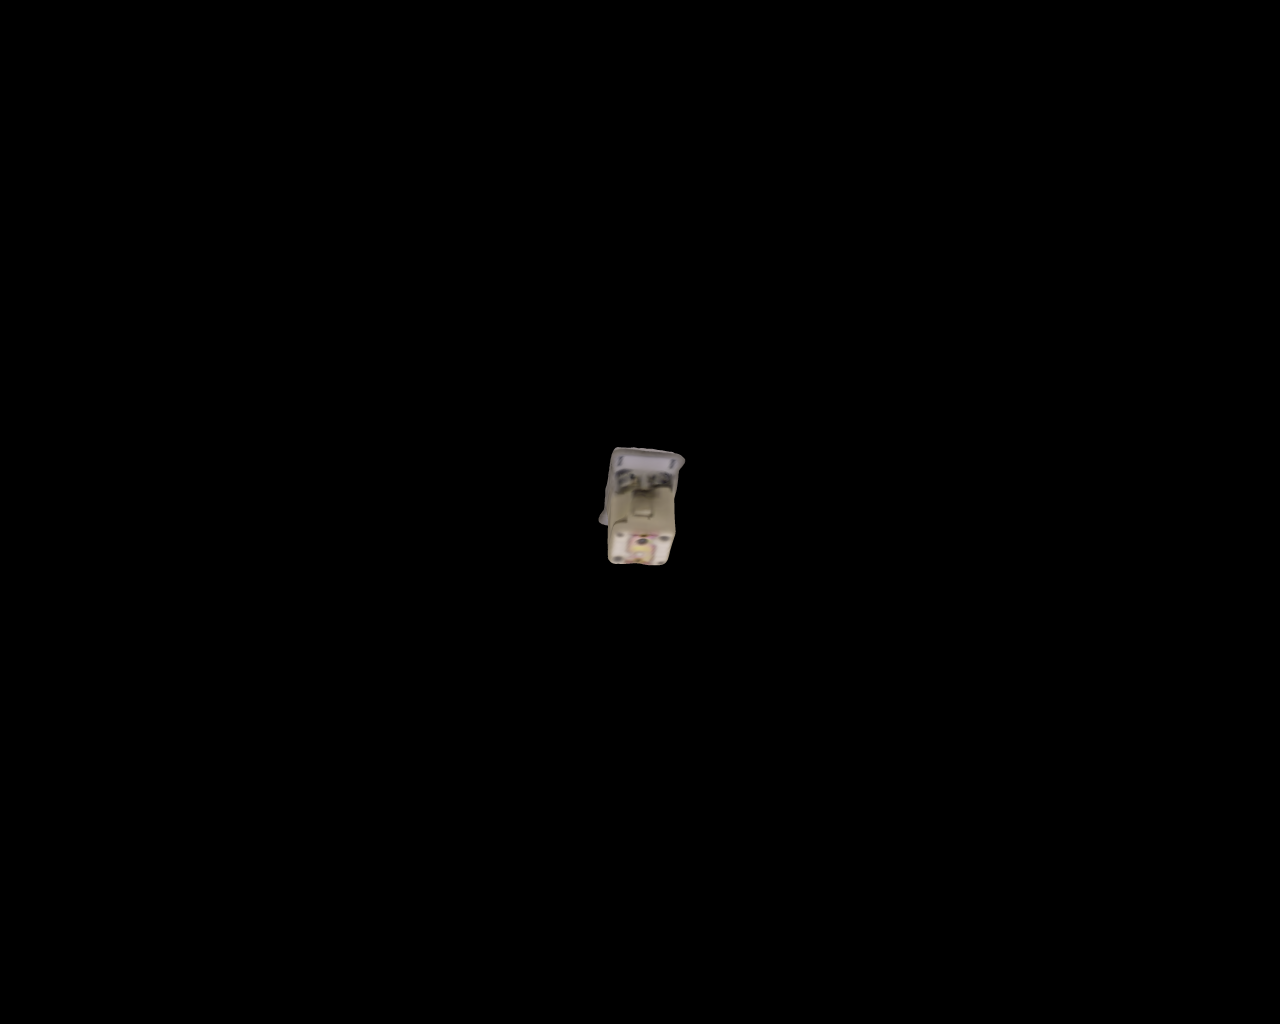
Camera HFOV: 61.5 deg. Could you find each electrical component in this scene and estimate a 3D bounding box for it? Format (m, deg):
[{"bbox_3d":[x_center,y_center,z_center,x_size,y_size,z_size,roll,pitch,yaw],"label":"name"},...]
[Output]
[{"bbox_3d":[0.001,-0.003,0.650,0.042,0.064,0.080,3,-33,-5],"label":"electrical component"}]
